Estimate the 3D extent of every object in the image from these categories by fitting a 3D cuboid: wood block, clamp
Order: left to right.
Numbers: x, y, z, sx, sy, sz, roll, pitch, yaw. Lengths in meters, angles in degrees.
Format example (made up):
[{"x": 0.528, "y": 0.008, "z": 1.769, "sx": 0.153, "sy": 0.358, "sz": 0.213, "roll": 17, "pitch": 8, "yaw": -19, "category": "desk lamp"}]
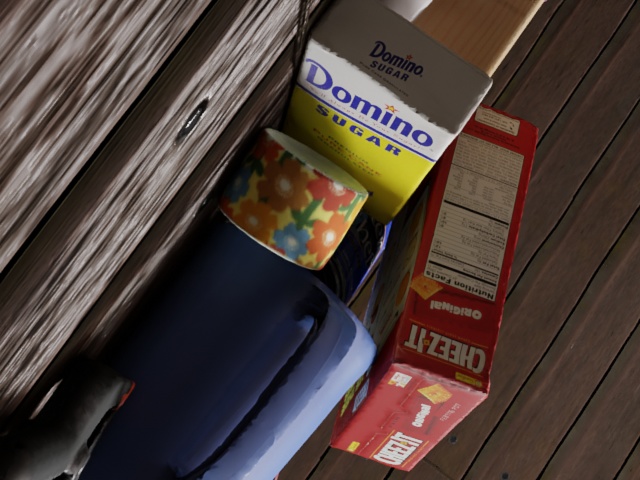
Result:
[{"x": -0.138, "y": 0.115, "z": 0.510, "sx": 0.120, "sy": 0.039, "sz": 0.171, "roll": -55, "pitch": 178, "yaw": 17, "category": "clamp"}, {"x": 0.112, "y": -0.184, "z": 0.712, "sx": 0.206, "sy": 0.091, "sz": 0.090, "roll": -54, "pitch": 177, "yaw": -22, "category": "wood block"}]

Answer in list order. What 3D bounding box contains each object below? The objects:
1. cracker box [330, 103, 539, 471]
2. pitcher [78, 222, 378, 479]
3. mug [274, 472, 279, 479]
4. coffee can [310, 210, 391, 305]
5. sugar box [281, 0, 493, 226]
[{"x": 0.082, "y": 0.034, "z": 0.749, "sx": 0.164, "sy": 0.072, "sz": 0.213, "roll": 114, "pitch": -6, "yaw": -59, "category": "cracker box"}, {"x": -0.081, "y": 0.117, "z": 0.624, "sx": 0.242, "sy": 0.145, "sz": 0.149, "roll": -51, "pitch": 154, "yaw": -18, "category": "pitcher"}, {"x": -0.084, "y": 0.181, "z": 0.867, "sx": 0.093, "sy": 0.081, "sz": 0.117, "roll": 173, "pitch": -67, "yaw": -75, "category": "mug"}, {"x": -0.006, "y": 0.001, "z": 0.845, "sx": 0.103, "sy": 0.103, "sz": 0.140, "roll": -56, "pitch": 177, "yaw": 33, "category": "coffee can"}, {"x": 0.029, "y": -0.070, "z": 0.621, "sx": 0.048, "sy": 0.093, "sz": 0.176, "roll": -55, "pitch": 177, "yaw": -14, "category": "sugar box"}]
